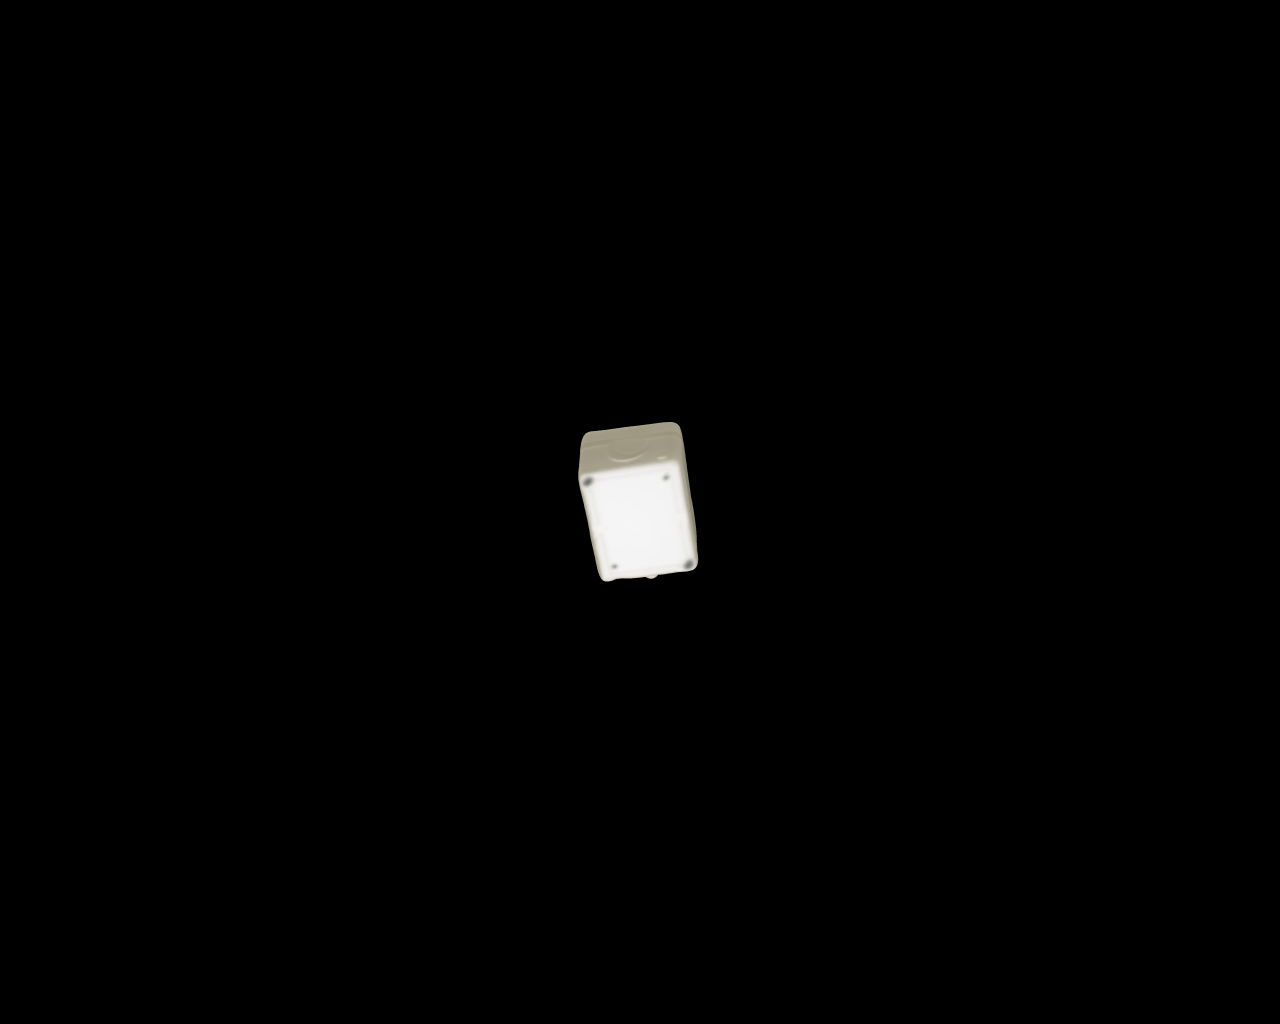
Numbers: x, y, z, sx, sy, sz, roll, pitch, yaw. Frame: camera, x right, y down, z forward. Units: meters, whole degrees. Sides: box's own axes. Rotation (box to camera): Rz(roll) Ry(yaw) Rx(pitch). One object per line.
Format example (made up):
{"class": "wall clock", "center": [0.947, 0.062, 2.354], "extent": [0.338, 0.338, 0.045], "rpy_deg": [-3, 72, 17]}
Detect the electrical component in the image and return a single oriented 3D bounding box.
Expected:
{"class": "electrical component", "center": [0.001, -0.003, 0.650], "extent": [0.062, 0.096, 0.061], "rpy_deg": [-7, 32, 5]}
